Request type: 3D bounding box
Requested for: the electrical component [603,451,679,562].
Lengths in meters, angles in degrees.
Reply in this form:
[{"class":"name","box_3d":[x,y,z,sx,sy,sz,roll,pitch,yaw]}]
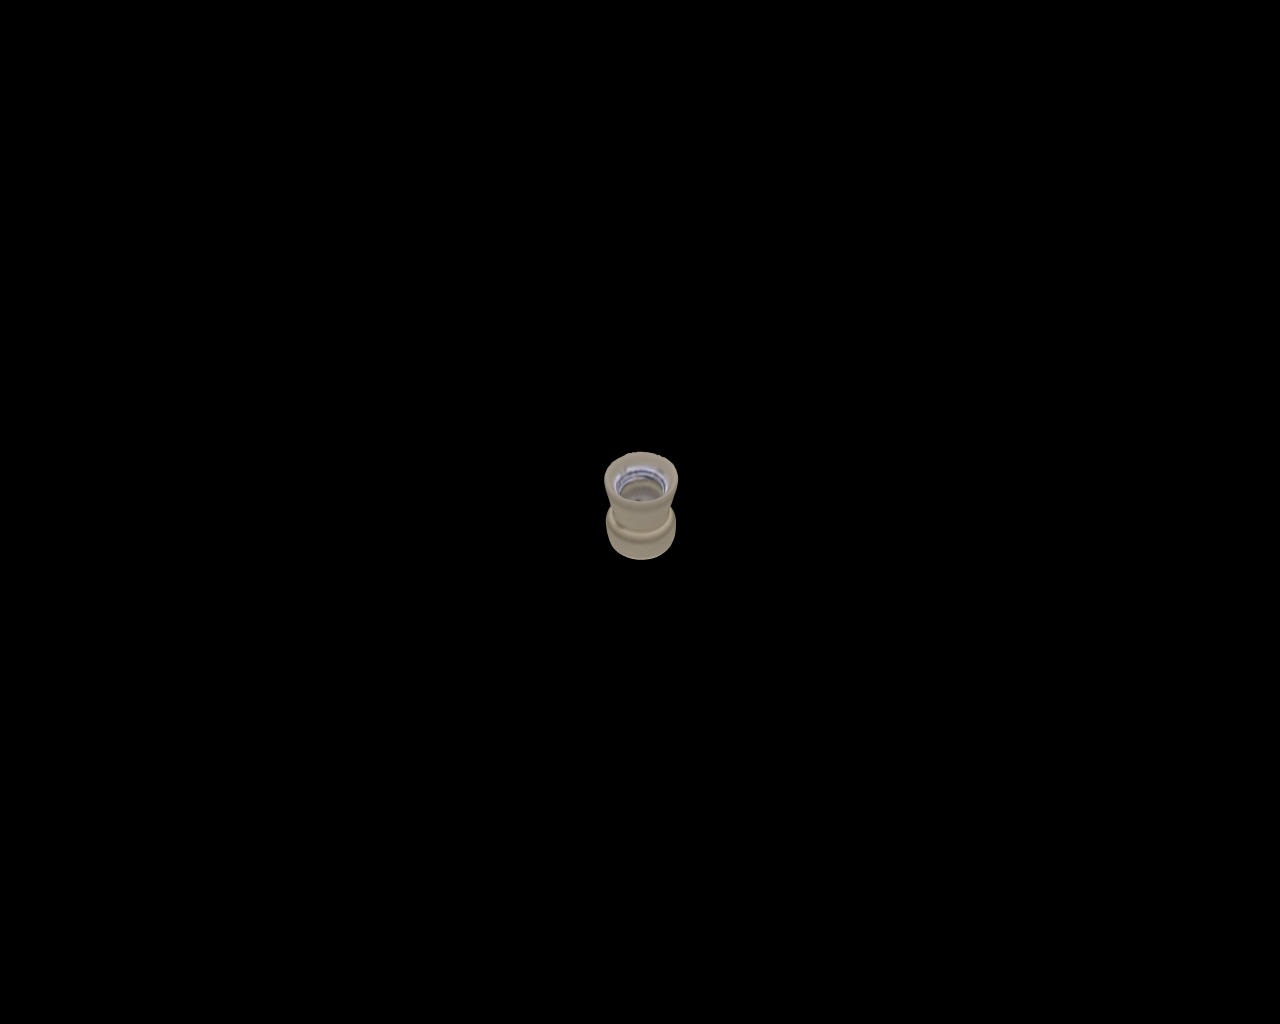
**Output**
[{"class":"electrical component","box_3d":[0.001,-0.003,0.650,0.045,0.045,0.055,0,-43,0]}]
